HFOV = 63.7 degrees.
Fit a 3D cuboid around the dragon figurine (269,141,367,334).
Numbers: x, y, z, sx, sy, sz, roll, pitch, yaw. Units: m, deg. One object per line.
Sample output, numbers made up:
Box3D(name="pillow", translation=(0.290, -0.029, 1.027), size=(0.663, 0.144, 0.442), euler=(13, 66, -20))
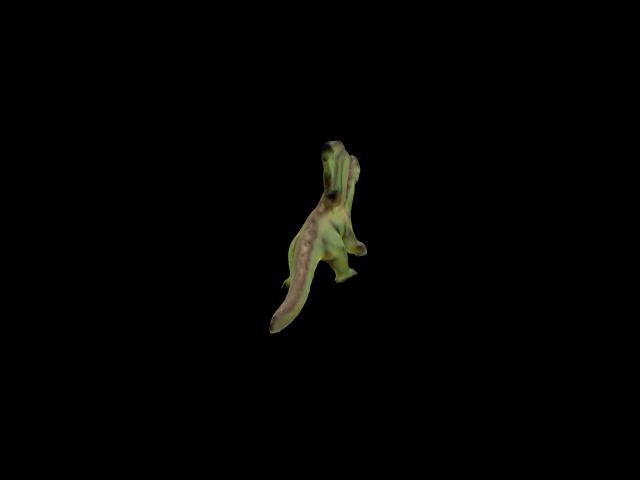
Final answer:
Box3D(name="dragon figurine", translation=(0.003, -0.043, 0.850), size=(0.122, 0.239, 0.417), euler=(5, 21, 15))
